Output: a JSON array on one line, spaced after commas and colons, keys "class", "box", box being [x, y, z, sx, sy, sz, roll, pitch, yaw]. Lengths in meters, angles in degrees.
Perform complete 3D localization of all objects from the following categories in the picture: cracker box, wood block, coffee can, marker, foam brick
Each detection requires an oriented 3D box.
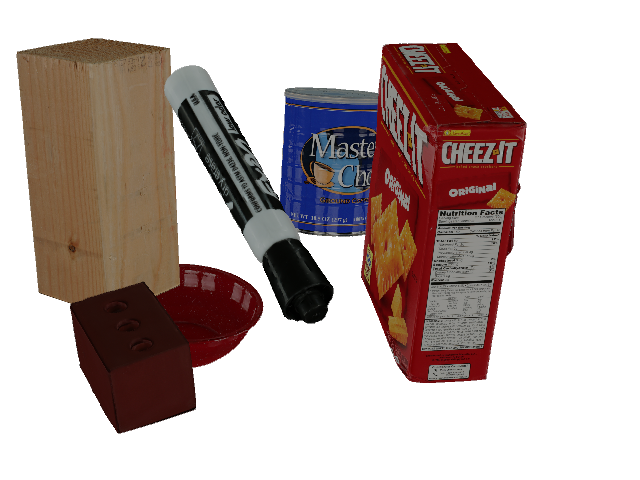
[{"class": "cracker box", "box": [0.085, -0.023, 0.818, 0.072, 0.214, 0.164, -3, 30, -11]}, {"class": "wood block", "box": [-0.181, -0.056, 0.884, 0.091, 0.206, 0.090, 14, 24, 32]}, {"class": "coffee can", "box": [0.010, -0.083, 1.102, 0.103, 0.140, 0.103, 3, 12, -1]}, {"class": "marker", "box": [-0.027, -0.018, 0.383, 0.020, 0.121, 0.020, -20, -35, -15]}, {"class": "foam brick", "box": [-0.118, 0.072, 0.666, 0.052, 0.051, 0.078, -17, 36, -25]}]

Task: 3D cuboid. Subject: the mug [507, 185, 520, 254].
[{"class": "mug", "box": [0.192, -0.031, 1.246, 0.093, 0.081, 0.117, 18, 33, 37]}]

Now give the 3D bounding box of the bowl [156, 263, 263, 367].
[{"class": "bowl", "box": [-0.142, 0.084, 1.105, 0.162, 0.055, 0.162, 5, 27, -3]}]
